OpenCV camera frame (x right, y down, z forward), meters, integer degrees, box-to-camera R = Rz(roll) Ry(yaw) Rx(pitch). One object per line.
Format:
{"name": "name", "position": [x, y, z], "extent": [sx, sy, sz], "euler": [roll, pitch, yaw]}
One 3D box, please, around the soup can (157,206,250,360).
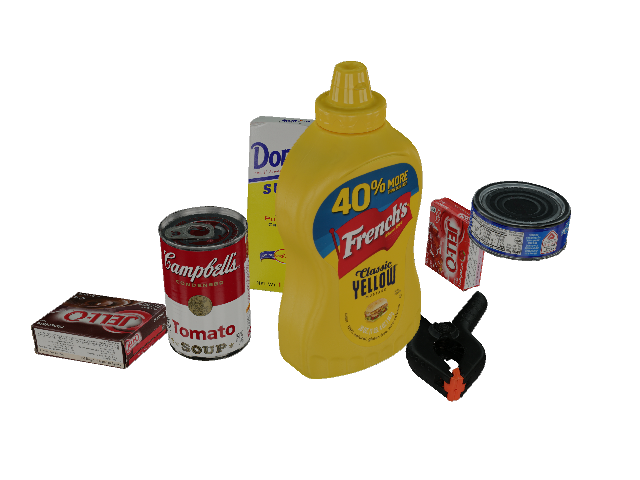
{"name": "soup can", "position": [-0.089, 0.033, 0.829], "extent": [0.068, 0.102, 0.068], "euler": [0, 28, 0]}

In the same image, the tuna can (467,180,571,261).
{"name": "tuna can", "position": [0.171, -0.018, 0.918], "extent": [0.086, 0.034, 0.086], "euler": [2, 30, -1]}

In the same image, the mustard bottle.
{"name": "mustard bottle", "position": [0.018, -0.014, 0.643], "extent": [0.096, 0.192, 0.058], "euler": [-19, 34, -29]}

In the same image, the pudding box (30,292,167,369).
{"name": "pudding box", "position": [-0.230, 0.093, 1.119], "extent": [0.114, 0.039, 0.090], "euler": [4, 21, 21]}

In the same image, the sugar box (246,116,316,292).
{"name": "sugar box", "position": [-0.027, -0.035, 1.089], "extent": [0.093, 0.176, 0.048], "euler": [5, 16, 13]}

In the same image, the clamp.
{"name": "clamp", "position": [0.132, 0.099, 1.088], "extent": [0.120, 0.039, 0.171], "euler": [-8, 34, -9]}

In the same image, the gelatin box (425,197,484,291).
{"name": "gelatin box", "position": [0.159, 0.004, 1.257], "extent": [0.030, 0.089, 0.073], "euler": [-15, 33, -30]}
